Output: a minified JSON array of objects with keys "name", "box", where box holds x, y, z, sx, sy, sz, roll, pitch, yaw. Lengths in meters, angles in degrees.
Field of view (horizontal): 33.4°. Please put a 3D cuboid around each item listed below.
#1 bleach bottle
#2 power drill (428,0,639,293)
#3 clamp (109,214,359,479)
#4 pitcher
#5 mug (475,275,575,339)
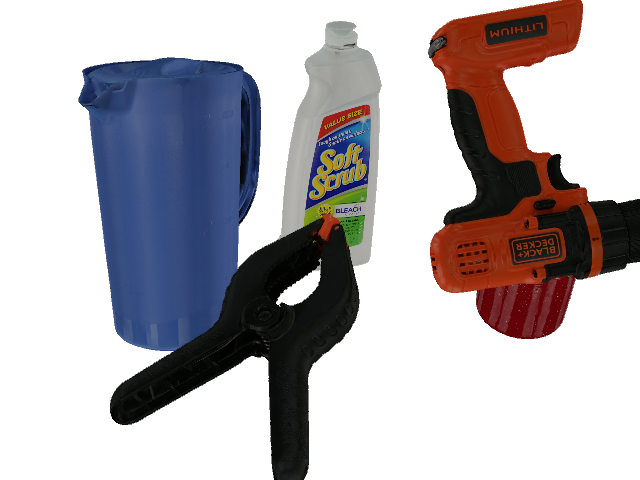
[{"name":"bleach bottle","box":[0.008,-0.094,1.078,0.102,0.251,0.068,-5,28,-12]},{"name":"power drill","box":[0.156,-0.065,0.729,0.184,0.187,0.057,-9,-2,-4]},{"name":"clamp","box":[-0.023,0.059,0.594,0.120,0.171,0.039,29,-26,25]},{"name":"pitcher","box":[-0.122,-0.036,0.928,0.149,0.243,0.145,-2,16,-5]},{"name":"mug","box":[0.178,0.027,0.962,0.093,0.081,0.117,-18,44,-24]}]
